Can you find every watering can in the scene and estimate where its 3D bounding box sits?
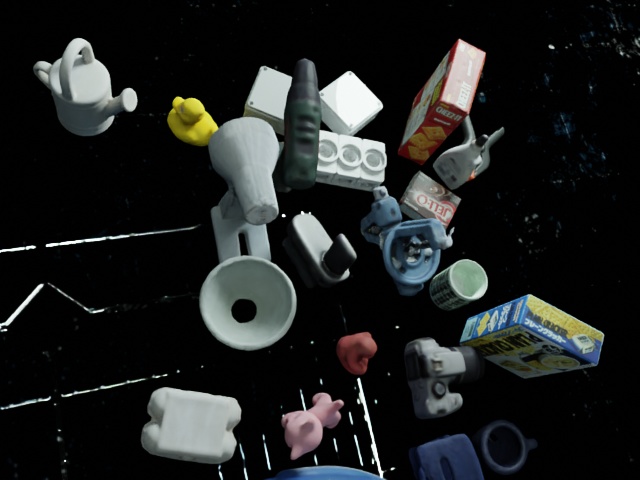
[{"bbox_3d":[-0.408,-0.270,0.998,0.173,0.194,0.101,1,71,-16],"label":"watering can"}]

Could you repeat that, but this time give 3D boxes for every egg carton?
[{"bbox_3d":[-0.206,0.301,0.924,0.150,0.069,0.107,12,68,-12],"label":"egg carton"}]

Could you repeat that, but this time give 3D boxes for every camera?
[{"bbox_3d":[0.240,0.250,1.059,0.137,0.100,0.143,-2,72,-17],"label":"camera"}]

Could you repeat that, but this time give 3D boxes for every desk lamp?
[{"bbox_3d":[-0.127,-0.078,1.003,0.118,0.213,0.203,-7,73,-19],"label":"desk lamp"}]

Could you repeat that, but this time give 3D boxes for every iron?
[{"bbox_3d":[0.038,0.423,0.915,0.259,0.141,0.118,-1,71,-17],"label":"iron"}]

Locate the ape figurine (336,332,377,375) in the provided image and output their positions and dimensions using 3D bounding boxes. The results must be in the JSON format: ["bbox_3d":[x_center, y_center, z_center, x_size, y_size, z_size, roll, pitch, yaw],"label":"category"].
[{"bbox_3d":[0.073,0.199,1.032,0.076,0.092,0.078,37,65,-1],"label":"ape figurine"}]

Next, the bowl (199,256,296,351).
[{"bbox_3d":[-0.130,0.116,1.010,0.168,0.074,0.167,5,70,-15],"label":"bowl"}]

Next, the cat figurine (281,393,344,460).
[{"bbox_3d":[-0.013,0.307,0.953,0.128,0.117,0.067,-31,82,-24],"label":"cat figurine"}]

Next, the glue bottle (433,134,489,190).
[{"bbox_3d":[0.300,-0.171,1.185,0.037,0.173,0.078,-31,82,-23],"label":"glue bottle"}]

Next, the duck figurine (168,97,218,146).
[{"bbox_3d":[-0.240,-0.233,1.094,0.104,0.086,0.077,33,65,-3],"label":"duck figurine"}]

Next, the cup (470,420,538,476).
[{"bbox_3d":[0.324,0.375,1.042,0.118,0.095,0.091,-1,71,-17],"label":"cup"}]

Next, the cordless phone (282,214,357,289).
[{"bbox_3d":[0.009,0.004,1.030,0.094,0.185,0.147,-32,82,-24],"label":"cordless phone"}]

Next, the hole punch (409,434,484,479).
[{"bbox_3d":[0.221,0.405,1.004,0.101,0.091,0.108,-12,75,-20],"label":"hole punch"}]

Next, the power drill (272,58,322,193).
[{"bbox_3d":[-0.049,-0.187,1.068,0.076,0.208,0.229,3,70,-15],"label":"power drill"}]

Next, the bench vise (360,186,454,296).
[{"bbox_3d":[0.152,-0.008,1.058,0.122,0.219,0.207,-40,85,-24],"label":"bench vise"}]
